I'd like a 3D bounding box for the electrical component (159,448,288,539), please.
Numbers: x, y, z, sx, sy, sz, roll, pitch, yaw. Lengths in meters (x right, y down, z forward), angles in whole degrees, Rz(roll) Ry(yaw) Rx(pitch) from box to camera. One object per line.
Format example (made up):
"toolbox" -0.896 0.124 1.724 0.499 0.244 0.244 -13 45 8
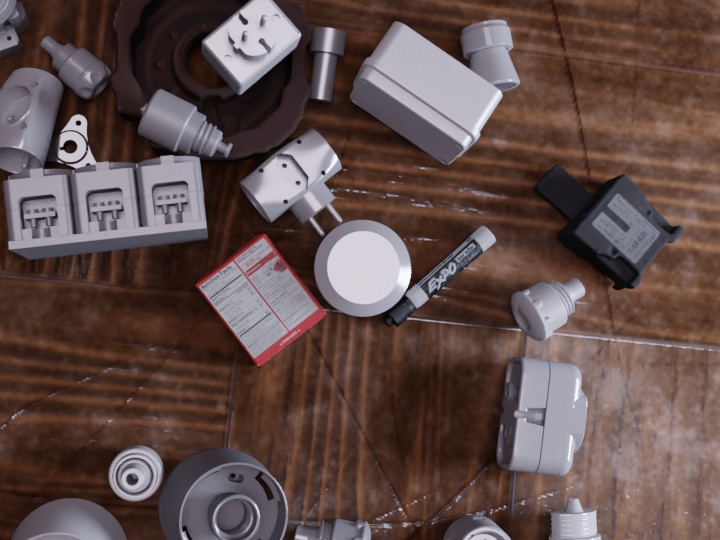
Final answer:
"electrical component" -0.111 0.199 0.884 0.099 0.064 0.099 0 89 -21

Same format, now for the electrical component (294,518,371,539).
"electrical component" -0.024 0.227 0.891 0.062 0.048 0.048 12 84 1

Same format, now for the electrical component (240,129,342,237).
"electrical component" -0.048 -0.066 0.911 0.077 0.043 0.079 -38 91 -8

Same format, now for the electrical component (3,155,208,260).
"electrical component" -0.201 -0.051 0.867 0.150 0.089 0.061 -7 86 -8

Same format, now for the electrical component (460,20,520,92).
"electrical component" 0.113 -0.185 0.940 0.045 0.045 0.055 -9 86 -8

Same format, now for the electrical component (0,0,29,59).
"electrical component" -0.308 -0.220 0.884 0.058 0.057 0.078 -22 89 -8

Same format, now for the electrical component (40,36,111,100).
"electrical component" -0.241 -0.172 0.900 0.061 0.035 0.035 40 82 0

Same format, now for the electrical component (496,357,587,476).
"electrical component" 0.155 0.125 0.916 0.059 0.054 0.095 8 85 -7

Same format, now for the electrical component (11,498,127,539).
"electrical component" -0.238 0.242 0.865 0.099 0.064 0.099 -1 99 -4

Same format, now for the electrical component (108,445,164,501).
"electrical component" -0.181 0.165 0.866 0.043 0.062 0.043 1 86 -7

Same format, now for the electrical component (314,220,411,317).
"electrical component" 0.000 0.000 0.908 0.080 0.051 0.080 1 85 -7

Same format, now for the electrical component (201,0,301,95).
"electrical component" -0.085 -0.182 0.844 0.066 0.077 0.047 -42 94 -8

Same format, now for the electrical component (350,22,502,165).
"electrical component" 0.054 -0.147 0.913 0.113 0.078 0.057 34 79 -3

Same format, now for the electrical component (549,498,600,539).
"electrical component" 0.183 0.236 0.916 0.043 0.043 0.081 -1 85 -7

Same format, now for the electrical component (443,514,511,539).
"electrical component" 0.101 0.237 0.904 0.055 0.047 0.055 1 85 -7

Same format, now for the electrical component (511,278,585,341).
"electrical component" 0.165 0.029 0.931 0.062 0.048 0.048 -29 90 -15

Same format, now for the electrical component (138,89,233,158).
"electrical component" -0.139 -0.111 0.851 0.078 0.040 0.040 26 83 -6

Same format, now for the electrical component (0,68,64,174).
"electrical component" -0.288 -0.119 0.881 0.079 0.044 0.077 -5 62 20
